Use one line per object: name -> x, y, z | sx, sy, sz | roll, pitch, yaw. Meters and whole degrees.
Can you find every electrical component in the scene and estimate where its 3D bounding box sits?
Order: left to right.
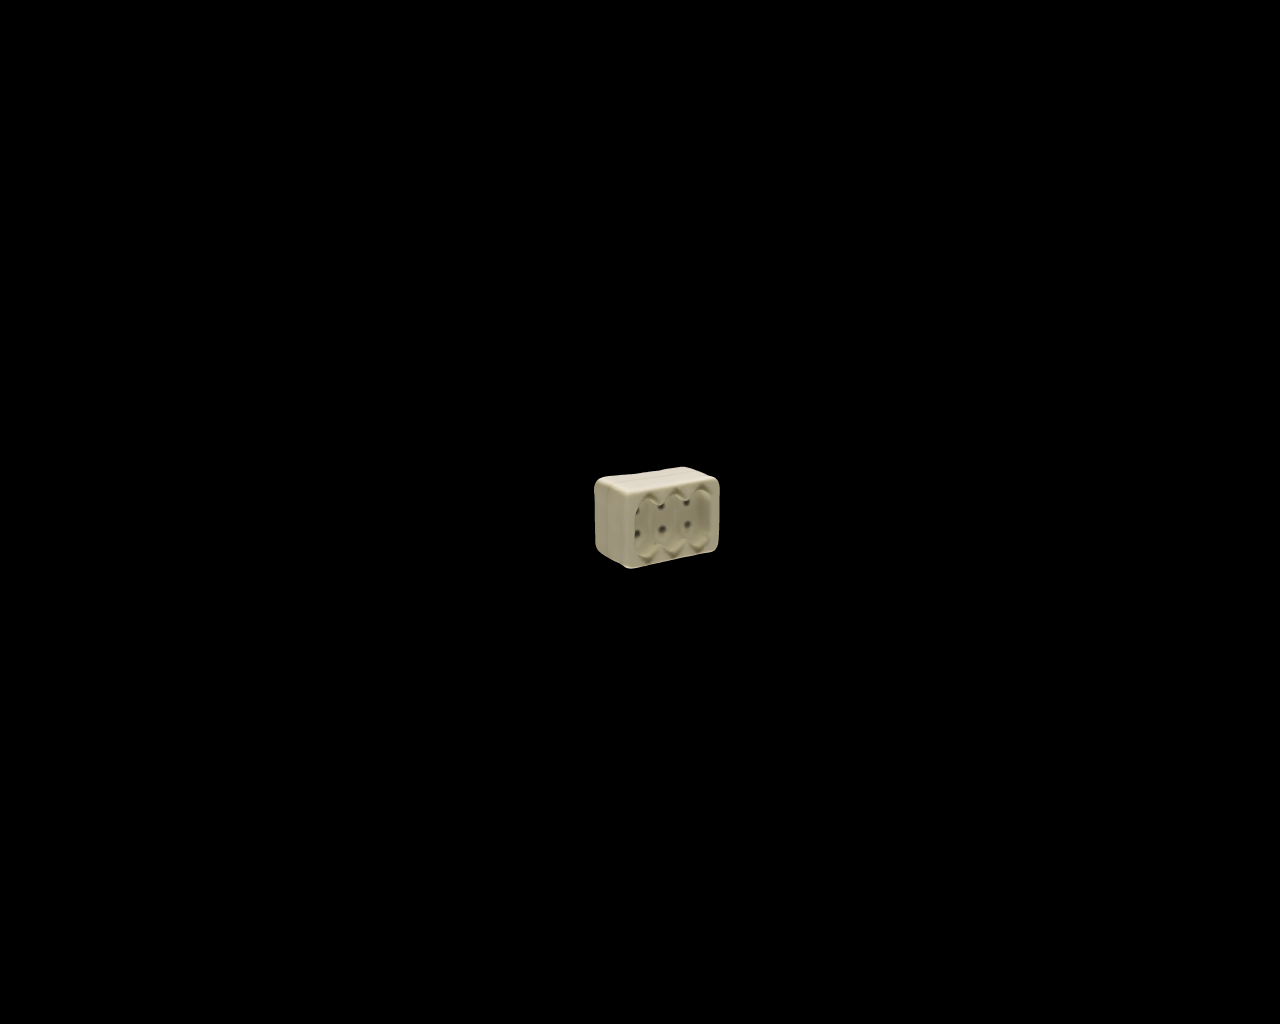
electrical component -> 0.001, -0.003, 0.650 | 0.066, 0.047, 0.077 | -9, 19, -29
